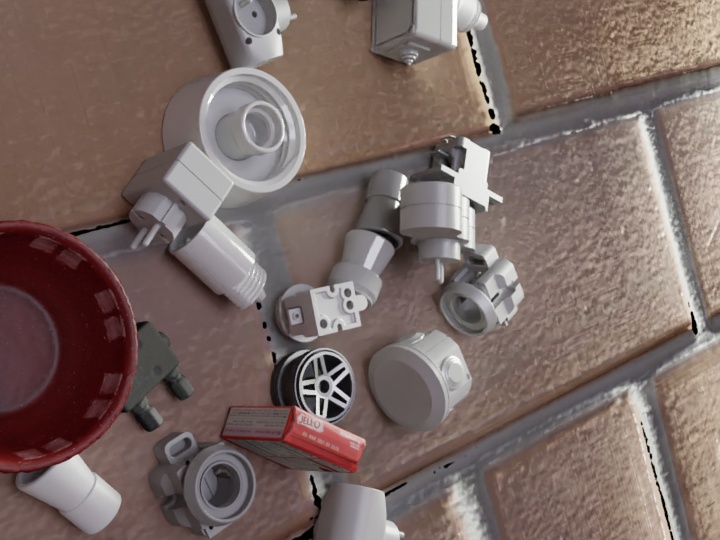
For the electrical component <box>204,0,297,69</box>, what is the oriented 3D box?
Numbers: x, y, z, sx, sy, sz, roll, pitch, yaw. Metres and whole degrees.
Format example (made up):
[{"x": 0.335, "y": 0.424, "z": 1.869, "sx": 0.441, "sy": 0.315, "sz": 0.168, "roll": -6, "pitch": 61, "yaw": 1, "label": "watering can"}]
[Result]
[{"x": -0.083, "y": -0.208, "z": 0.875, "sx": 0.079, "sy": 0.044, "sz": 0.077, "roll": -28, "pitch": 101, "yaw": -40, "label": "electrical component"}]

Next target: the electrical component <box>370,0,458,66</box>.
[{"x": 0.052, "y": -0.230, "z": 0.979, "sx": 0.061, "sy": 0.062, "sz": 0.096, "roll": 9, "pitch": 77, "yaw": -38, "label": "electrical component"}]

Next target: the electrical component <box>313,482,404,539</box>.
[{"x": 0.005, "y": 0.220, "z": 0.883, "sx": 0.079, "sy": 0.044, "sz": 0.077, "roll": 23, "pitch": 70, "yaw": -35, "label": "electrical component"}]

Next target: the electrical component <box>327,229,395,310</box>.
[{"x": 0.000, "y": 0.000, "z": 0.912, "sx": 0.045, "sy": 0.045, "sz": 0.055, "roll": 36, "pitch": 62, "yaw": -30, "label": "electrical component"}]

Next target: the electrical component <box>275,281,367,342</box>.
[{"x": -0.037, "y": 0.033, "z": 0.870, "sx": 0.066, "sy": 0.055, "sz": 0.048, "roll": -11, "pitch": 91, "yaw": -40, "label": "electrical component"}]

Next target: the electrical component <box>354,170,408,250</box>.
[{"x": 0.021, "y": -0.054, "z": 0.941, "sx": 0.044, "sy": 0.044, "sz": 0.065, "roll": 28, "pitch": 62, "yaw": -34, "label": "electrical component"}]

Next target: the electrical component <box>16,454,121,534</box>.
[{"x": -0.195, "y": 0.149, "z": 0.731, "sx": 0.065, "sy": 0.044, "sz": 0.044, "roll": 50, "pitch": 56, "yaw": -28, "label": "electrical component"}]

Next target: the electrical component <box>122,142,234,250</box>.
[{"x": -0.143, "y": -0.045, "z": 0.787, "sx": 0.047, "sy": 0.066, "sz": 0.076, "roll": 44, "pitch": 58, "yaw": -26, "label": "electrical component"}]

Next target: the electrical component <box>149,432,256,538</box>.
[{"x": -0.113, "y": 0.157, "z": 0.786, "sx": 0.058, "sy": 0.057, "sz": 0.078, "roll": -31, "pitch": 103, "yaw": -38, "label": "electrical component"}]

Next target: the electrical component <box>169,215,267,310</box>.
[{"x": -0.103, "y": -0.004, "z": 0.828, "sx": 0.081, "sy": 0.043, "sz": 0.043, "roll": 45, "pitch": 58, "yaw": -25, "label": "electrical component"}]

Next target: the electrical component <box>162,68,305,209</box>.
[{"x": -0.092, "y": -0.106, "z": 0.842, "sx": 0.108, "sy": 0.060, "sz": 0.108, "roll": 7, "pitch": 79, "yaw": -39, "label": "electrical component"}]

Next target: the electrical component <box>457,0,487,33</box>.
[{"x": 0.095, "y": -0.248, "z": 1.031, "sx": 0.062, "sy": 0.043, "sz": 0.043, "roll": 17, "pitch": 73, "yaw": -39, "label": "electrical component"}]

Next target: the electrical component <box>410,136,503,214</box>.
[{"x": 0.092, "y": -0.087, "z": 1.004, "sx": 0.081, "sy": 0.042, "sz": 0.063, "roll": 25, "pitch": 66, "yaw": -35, "label": "electrical component"}]

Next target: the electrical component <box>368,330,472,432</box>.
[{"x": 0.051, "y": 0.093, "z": 0.919, "sx": 0.051, "sy": 0.080, "sz": 0.080, "roll": -31, "pitch": 103, "yaw": -44, "label": "electrical component"}]

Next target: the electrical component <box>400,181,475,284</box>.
[{"x": 0.069, "y": -0.026, "z": 0.934, "sx": 0.138, "sy": 0.052, "sz": 0.073, "roll": 34, "pitch": 56, "yaw": -74, "label": "electrical component"}]

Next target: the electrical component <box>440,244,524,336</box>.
[{"x": 0.110, "y": 0.024, "z": 0.991, "sx": 0.057, "sy": 0.058, "sz": 0.078, "roll": -44, "pitch": 123, "yaw": -35, "label": "electrical component"}]
